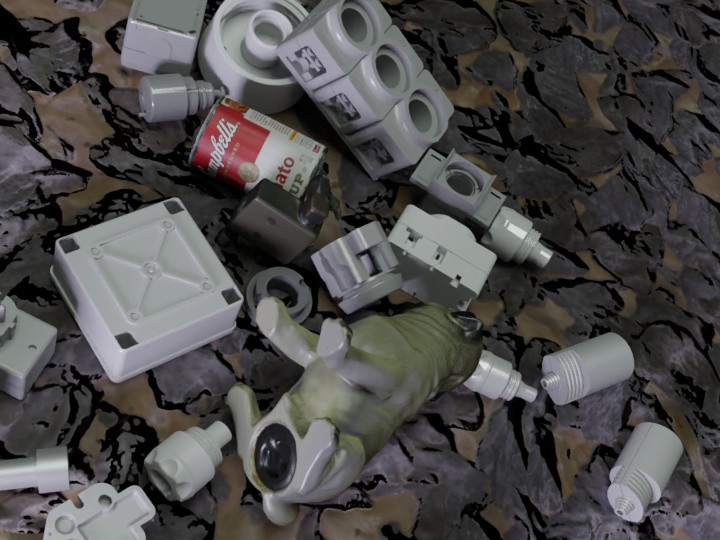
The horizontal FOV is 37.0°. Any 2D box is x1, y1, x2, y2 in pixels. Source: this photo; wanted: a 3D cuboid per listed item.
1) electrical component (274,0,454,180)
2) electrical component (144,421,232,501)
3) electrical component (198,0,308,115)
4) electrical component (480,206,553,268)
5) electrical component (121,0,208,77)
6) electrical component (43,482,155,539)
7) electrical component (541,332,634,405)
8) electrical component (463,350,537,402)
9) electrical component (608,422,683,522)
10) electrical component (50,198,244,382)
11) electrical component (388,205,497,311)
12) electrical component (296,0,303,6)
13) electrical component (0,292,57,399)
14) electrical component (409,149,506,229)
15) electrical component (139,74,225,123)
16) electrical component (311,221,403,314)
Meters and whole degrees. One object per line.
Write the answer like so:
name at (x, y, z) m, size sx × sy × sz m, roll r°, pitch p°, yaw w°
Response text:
electrical component at (0.010, -0.170, 0.961) m, size 0.150 × 0.062 × 0.089 m, roll 51°, pitch 51°, yaw -20°
electrical component at (-0.119, 0.133, 0.769) m, size 0.043 × 0.043 × 0.062 m, roll 44°, pitch 53°, yaw 10°
electrical component at (-0.088, -0.203, 0.974) m, size 0.108 × 0.060 × 0.108 m, roll 7°, pitch 69°, yaw -18°
electrical component at (0.143, -0.025, 0.967) m, size 0.062 × 0.043 × 0.043 m, roll 33°, pitch 53°, yaw 1°
electrical component at (-0.175, -0.222, 0.971) m, size 0.062 × 0.061 × 0.096 m, roll 14°, pitch 47°, yaw -12°
electrical component at (-0.176, 0.180, 0.709) m, size 0.078 × 0.057 × 0.058 m, roll -29°, pitch 72°, yaw -32°
electrical component at (0.187, 0.085, 0.912) m, size 0.081 × 0.043 × 0.043 m, roll -16°, pitch 65°, yaw -28°
electrical component at (0.117, 0.091, 0.888) m, size 0.061 × 0.035 × 0.035 m, roll 26°, pitch 53°, yaw -6°
electrical component at (0.227, 0.167, 0.873) m, size 0.043 × 0.043 × 0.081 m, roll 37°, pitch 54°, yaw 6°
electrical component at (-0.163, 0.014, 0.822) m, size 0.109 × 0.056 × 0.108 m, roll -24°, pitch 69°, yaw -31°
electrical component at (0.065, -0.009, 0.924) m, size 0.089 × 0.050 × 0.055 m, roll 31°, pitch 54°, yaw 1°
electrical component at (-0.083, -0.258, 1.038) m, size 0.046 × 0.040 × 0.040 m, roll 41°, pitch 54°, yaw 2°
electrical component at (-0.261, 0.040, 0.757) m, size 0.083 × 0.075 × 0.047 m, roll 27°, pitch 53°, yaw -2°
electrical component at (0.083, -0.065, 0.958) m, size 0.081 × 0.063 × 0.042 m, roll 33°, pitch 53°, yaw 2°
electrical component at (-0.157, -0.152, 0.941) m, size 0.078 × 0.040 × 0.040 m, roll -9°, pitch 62°, yaw -25°
electrical component at (0.000, 0.000, 0.882) m, size 0.058 × 0.078 × 0.057 m, roll -25°, pitch 87°, yaw -31°
